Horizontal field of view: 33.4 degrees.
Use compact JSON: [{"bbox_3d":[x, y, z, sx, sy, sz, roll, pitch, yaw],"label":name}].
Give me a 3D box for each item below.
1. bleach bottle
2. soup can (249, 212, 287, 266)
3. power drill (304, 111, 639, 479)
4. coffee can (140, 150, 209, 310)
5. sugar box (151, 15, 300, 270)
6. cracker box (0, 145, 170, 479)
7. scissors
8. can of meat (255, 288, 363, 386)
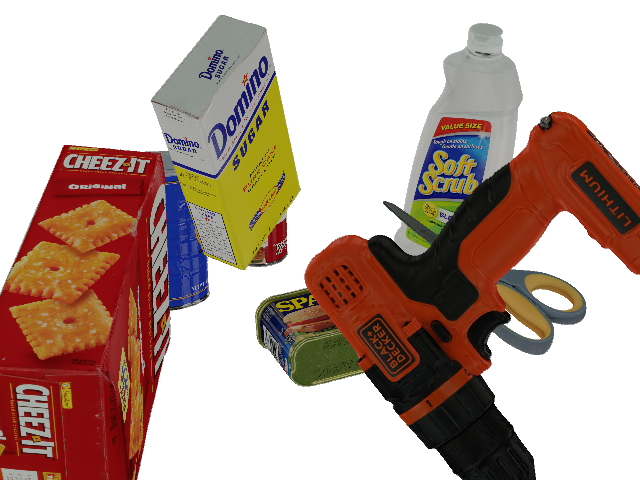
[{"bbox_3d":[0.132,-0.087,1.013,0.103,0.251,0.068,23,40,24],"label":"bleach bottle"},{"bbox_3d":[-0.074,-0.029,1.268,0.068,0.102,0.068,0,27,0],"label":"soup can"},{"bbox_3d":[0.108,0.035,0.597,0.188,0.184,0.057,-40,-4,16],"label":"power drill"},{"bbox_3d":[-0.164,-0.011,1.063,0.103,0.140,0.103,-1,15,0],"label":"coffee can"},{"bbox_3d":[-0.063,-0.067,0.784,0.048,0.093,0.176,22,-30,20],"label":"sugar box"},{"bbox_3d":[-0.134,0.067,0.622,0.072,0.164,0.213,4,34,-1],"label":"cracker box"},{"bbox_3d":[0.138,0.019,0.871,0.096,0.016,0.202,-10,42,-23],"label":"scissors"},{"bbox_3d":[0.002,0.086,0.984,0.102,0.057,0.084,-12,27,-20],"label":"can of meat"}]
